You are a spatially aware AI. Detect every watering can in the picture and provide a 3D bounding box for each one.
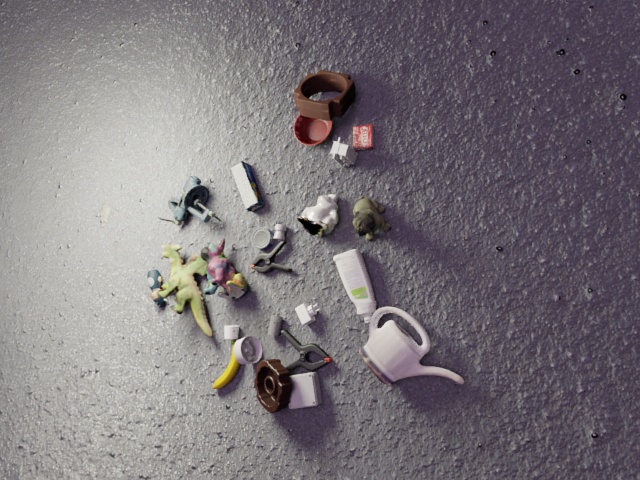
[{"bbox_3d":[0.273,0.381,1.657,0.223,0.103,0.352,-46,66,8],"label":"watering can"}]

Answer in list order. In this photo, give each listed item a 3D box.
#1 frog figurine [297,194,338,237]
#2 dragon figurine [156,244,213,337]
[{"bbox_3d":[0.006,-0.095,1.891,0.137,0.120,0.163,3,45,31],"label":"frog figurine"},{"bbox_3d":[-0.497,0.166,2.033,0.413,0.121,0.243,38,86,16],"label":"dragon figurine"}]
